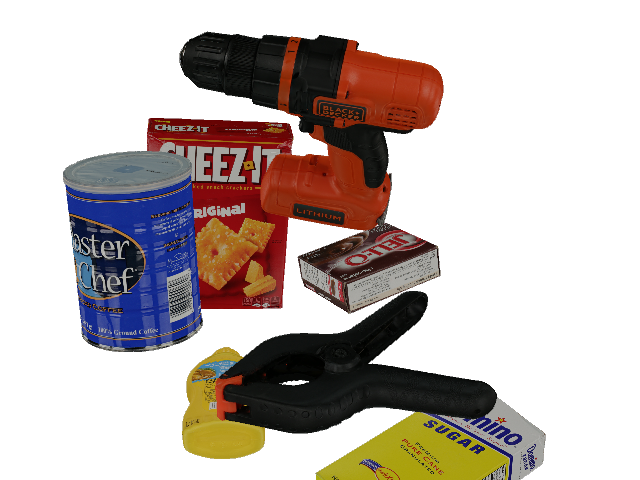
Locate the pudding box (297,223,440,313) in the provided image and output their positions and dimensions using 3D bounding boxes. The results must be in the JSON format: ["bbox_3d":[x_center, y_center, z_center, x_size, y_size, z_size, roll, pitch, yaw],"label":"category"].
[{"bbox_3d":[0.048,0.025,1.057,0.113,0.039,0.090,-23,25,-24],"label":"pudding box"}]

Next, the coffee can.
[{"bbox_3d":[-0.152,0.007,0.877,0.103,0.140,0.103,-2,20,0],"label":"coffee can"}]

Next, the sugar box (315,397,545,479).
[{"bbox_3d":[0.093,0.189,0.886,0.176,0.048,0.093,-28,42,-27],"label":"sugar box"}]

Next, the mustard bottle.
[{"bbox_3d":[-0.118,0.189,1.313,0.096,0.058,0.191,-2,27,-3],"label":"mustard bottle"}]

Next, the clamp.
[{"bbox_3d":[0.016,0.078,0.687,0.171,0.039,0.120,-3,27,-9],"label":"clamp"}]

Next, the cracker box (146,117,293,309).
[{"bbox_3d":[-0.119,-0.027,1.228,0.164,0.214,0.072,1,21,-8],"label":"cracker box"}]

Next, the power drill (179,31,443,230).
[{"bbox_3d":[-0.009,-0.081,0.800,0.184,0.057,0.188,12,-26,4],"label":"power drill"}]
